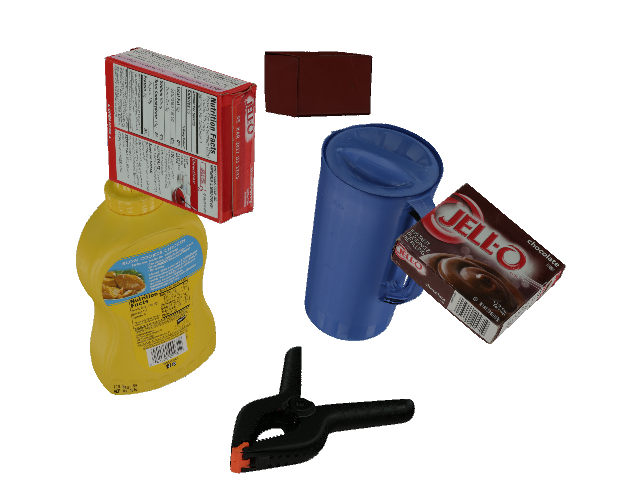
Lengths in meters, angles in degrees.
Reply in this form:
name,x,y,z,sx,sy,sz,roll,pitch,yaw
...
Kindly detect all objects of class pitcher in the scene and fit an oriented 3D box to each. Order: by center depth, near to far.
name,x,y,z,sx,sy,sz,roll,pitch,yaw
pitcher,0.056,0.004,1.207,0.145,0.243,0.149,13,40,2

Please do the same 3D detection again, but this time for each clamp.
name,x,y,z,sx,sy,sz,roll,pitch,yaw
clamp,-0.011,0.182,1.089,0.165,0.036,0.209,18,28,25

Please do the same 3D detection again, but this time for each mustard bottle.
name,x,y,z,sx,sy,sz,roll,pitch,yaw
mustard bottle,-0.128,0.021,0.778,0.096,0.192,0.058,-21,42,-25

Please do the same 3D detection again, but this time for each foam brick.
name,x,y,z,sx,sy,sz,roll,pitch,yaw
foam brick,-0.002,-0.132,0.900,0.078,0.051,0.053,-6,16,-33

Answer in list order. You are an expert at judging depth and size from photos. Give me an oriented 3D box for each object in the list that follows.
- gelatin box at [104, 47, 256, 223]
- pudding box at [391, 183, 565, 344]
name,x,y,z,sx,sy,sz,roll,pitch,yaw
gelatin box,-0.075,-0.058,0.575,0.089,0.073,0.030,21,32,31
pudding box,0.129,0.018,0.878,0.089,0.113,0.039,-38,-19,-27
